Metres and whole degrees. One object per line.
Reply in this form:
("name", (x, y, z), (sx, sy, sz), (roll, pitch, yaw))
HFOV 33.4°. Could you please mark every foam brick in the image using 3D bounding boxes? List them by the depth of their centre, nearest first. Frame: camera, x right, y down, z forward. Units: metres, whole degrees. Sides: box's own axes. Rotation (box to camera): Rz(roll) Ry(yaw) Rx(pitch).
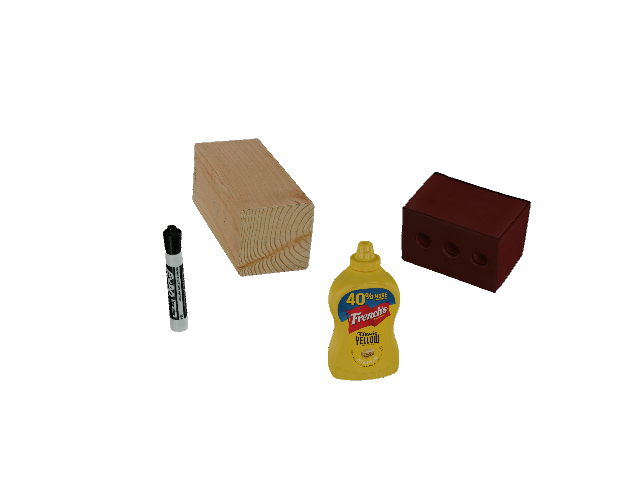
("foam brick", (0.105, -0.007, 0.777), (0.078, 0.053, 0.051), (19, 44, 25))

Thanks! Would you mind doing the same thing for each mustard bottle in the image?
("mustard bottle", (0.059, 0.092, 1.437), (0.096, 0.192, 0.058), (-3, 21, -8))

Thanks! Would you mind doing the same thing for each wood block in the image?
("wood block", (-0.088, -0.046, 1.328), (0.090, 0.090, 0.206), (-6, 29, -21))

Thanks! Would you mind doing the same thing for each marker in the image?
("marker", (-0.150, 0.039, 1.105), (0.020, 0.121, 0.020), (0, 28, 0))
